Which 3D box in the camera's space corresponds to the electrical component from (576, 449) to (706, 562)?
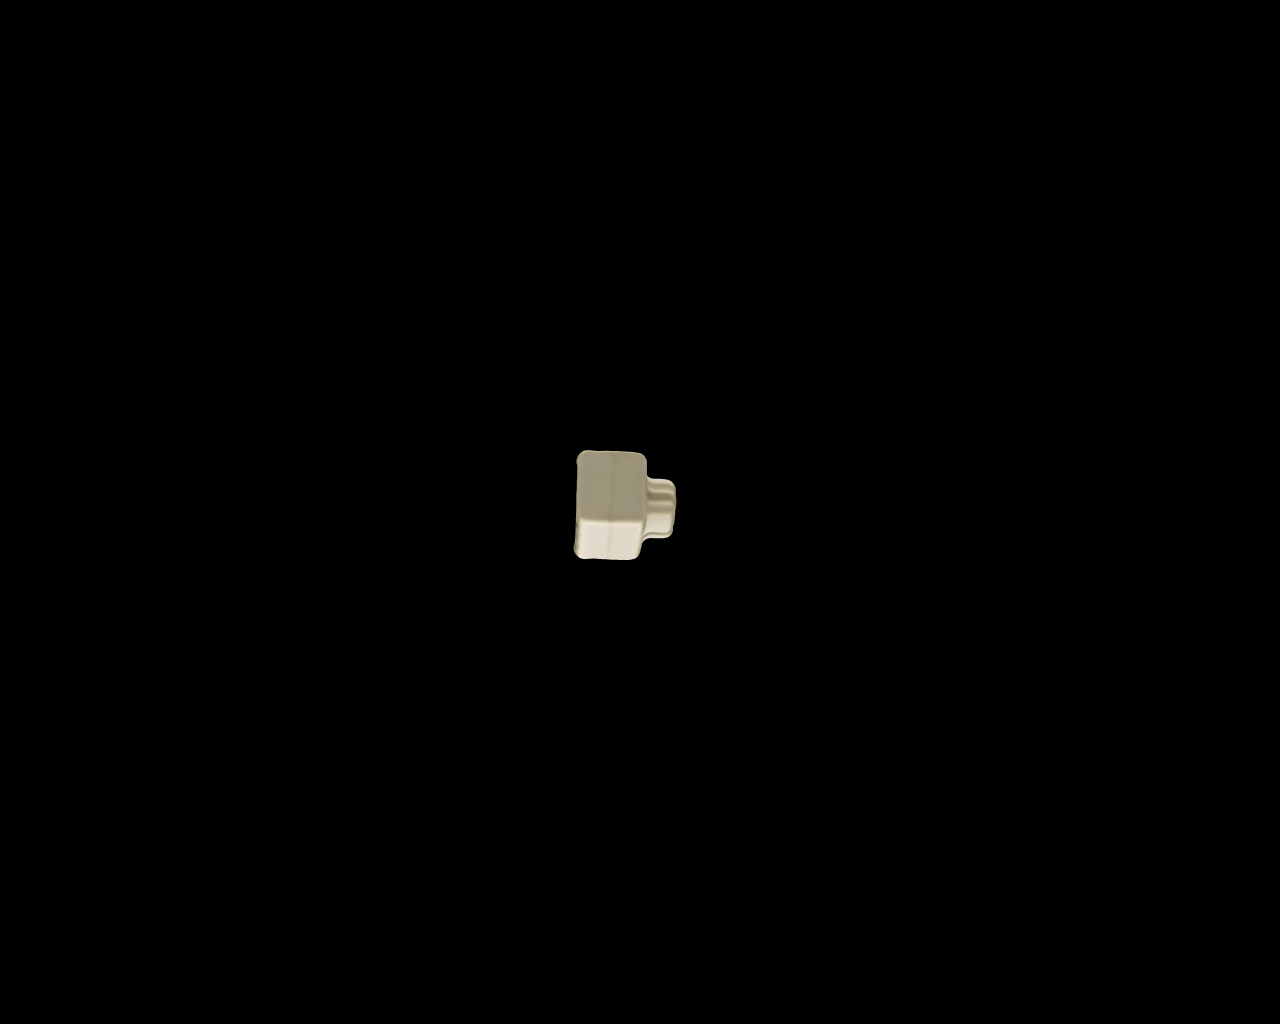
[{"bbox_3d":[0.001,-0.003,0.650,0.077,0.047,0.065,1,-23,-3],"label":"electrical component"}]
